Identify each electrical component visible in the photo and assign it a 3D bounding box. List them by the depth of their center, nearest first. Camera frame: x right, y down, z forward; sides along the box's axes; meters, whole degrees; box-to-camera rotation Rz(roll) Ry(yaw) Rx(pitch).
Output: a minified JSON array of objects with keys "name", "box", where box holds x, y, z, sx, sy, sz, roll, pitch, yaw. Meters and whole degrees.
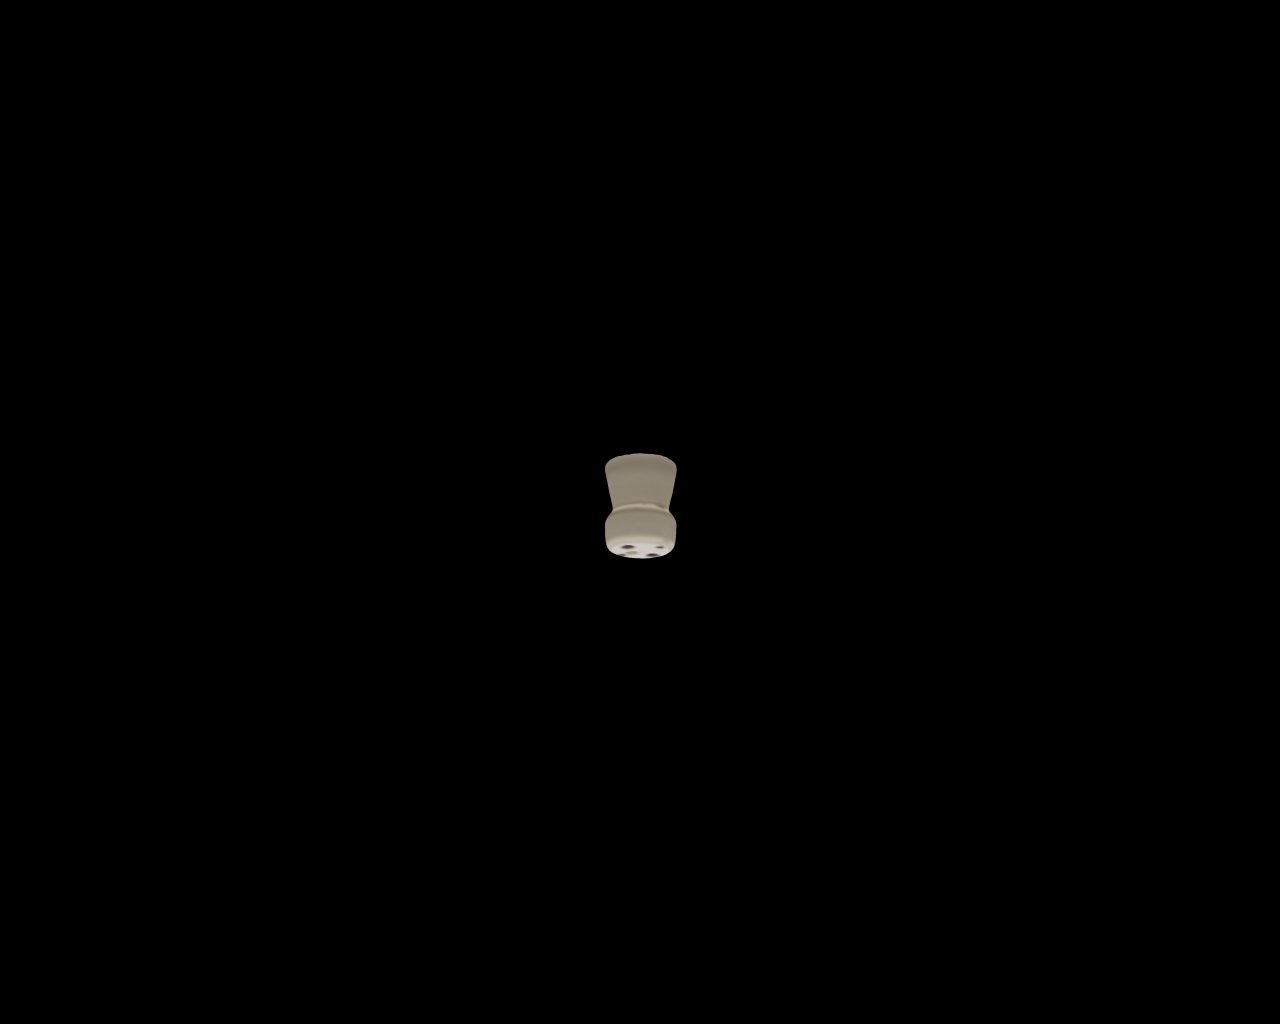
[{"name":"electrical component","box":[0.001,-0.003,0.650,0.045,0.055,0.045,0,-17,0]}]
